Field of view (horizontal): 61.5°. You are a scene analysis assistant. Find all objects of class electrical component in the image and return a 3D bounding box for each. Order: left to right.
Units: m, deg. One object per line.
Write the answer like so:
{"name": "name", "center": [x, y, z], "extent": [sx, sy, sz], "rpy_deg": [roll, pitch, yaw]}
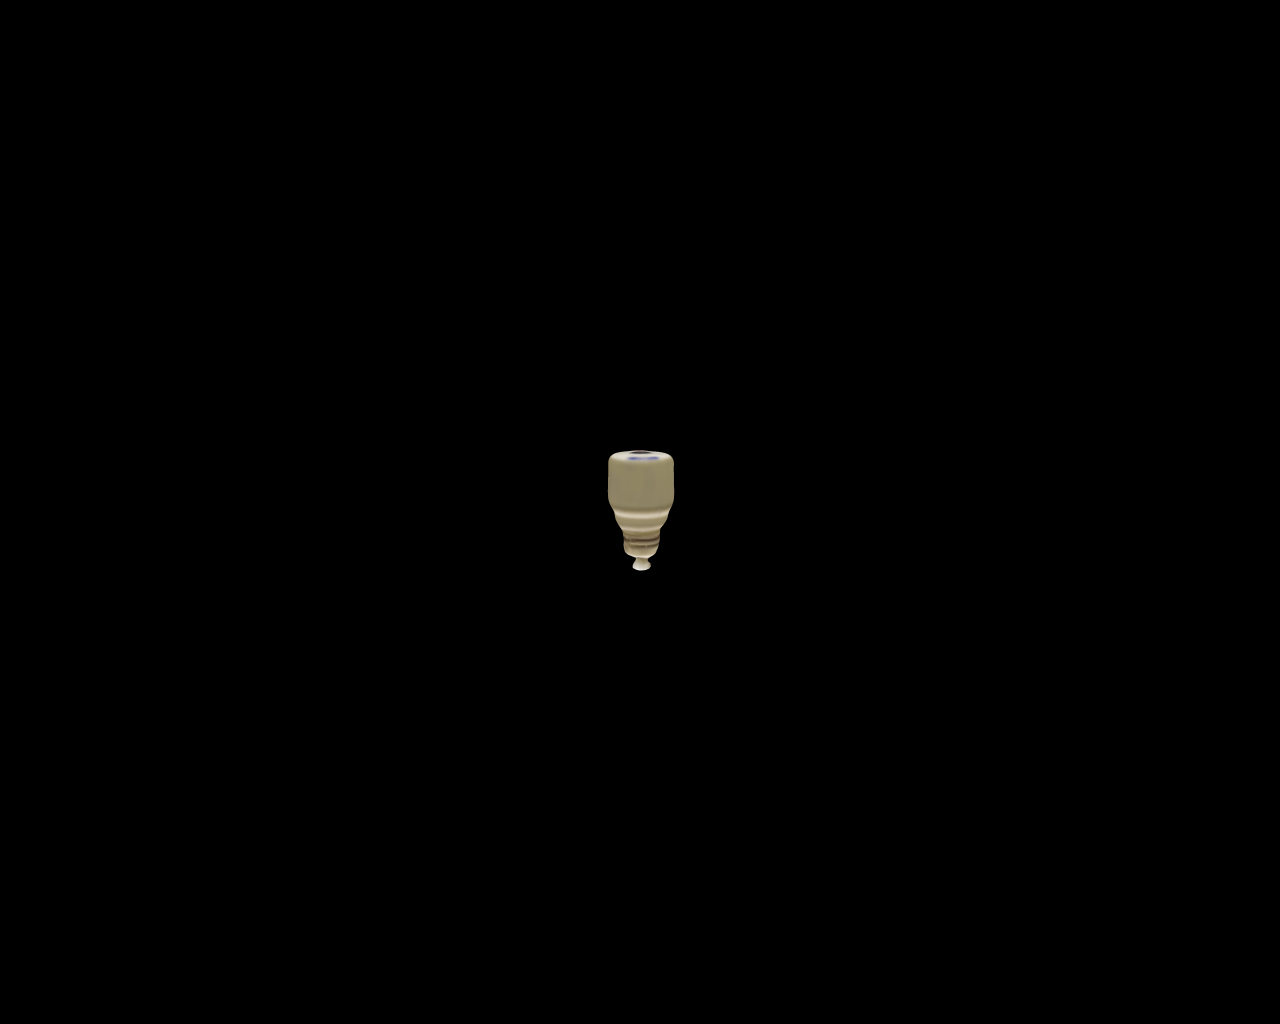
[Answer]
{"name": "electrical component", "center": [0.001, -0.003, 0.650], "extent": [0.040, 0.078, 0.040], "rpy_deg": [0, 11, 0]}
